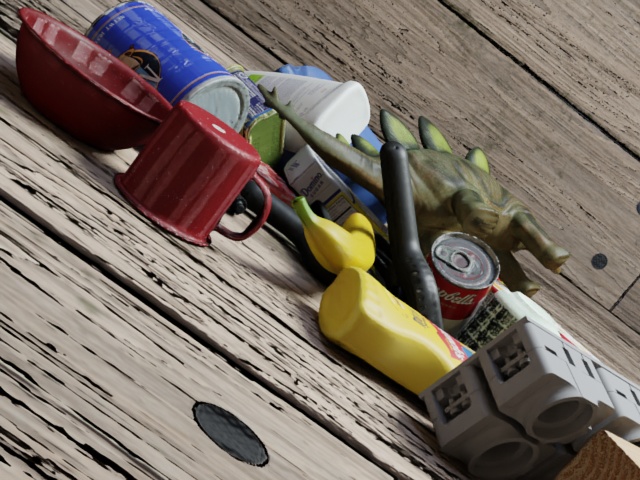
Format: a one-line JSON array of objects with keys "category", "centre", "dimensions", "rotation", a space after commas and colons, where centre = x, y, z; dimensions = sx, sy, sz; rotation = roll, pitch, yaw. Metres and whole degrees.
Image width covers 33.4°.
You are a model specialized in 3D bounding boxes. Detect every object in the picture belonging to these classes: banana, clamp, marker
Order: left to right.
[{"category": "marker", "centre": [-0.101, -0.059, 1.029], "dimensions": [0.020, 0.020, 0.121], "rotation": [29, 14, -41]}, {"category": "clamp", "centre": [-0.007, 0.001, 1.037], "dimensions": [0.120, 0.039, 0.172], "rotation": [13, 26, -40]}, {"category": "banana", "centre": [0.024, 0.001, 0.947], "dimensions": [0.197, 0.037, 0.069], "rotation": [15, 61, -75]}, {"category": "clamp", "centre": [0.078, 0.035, 1.000], "dimensions": [0.165, 0.036, 0.210], "rotation": [104, -25, -63]}]

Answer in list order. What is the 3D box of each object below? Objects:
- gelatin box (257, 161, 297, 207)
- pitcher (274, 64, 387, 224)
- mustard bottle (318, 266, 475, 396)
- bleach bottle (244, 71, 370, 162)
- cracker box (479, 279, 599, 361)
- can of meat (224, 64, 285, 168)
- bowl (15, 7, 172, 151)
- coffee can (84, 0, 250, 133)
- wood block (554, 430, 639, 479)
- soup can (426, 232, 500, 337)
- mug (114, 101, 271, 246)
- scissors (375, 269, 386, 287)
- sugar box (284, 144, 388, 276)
[{"category": "gelatin box", "centre": [-0.070, -0.065, 1.131], "dimensions": [0.073, 0.030, 0.089], "rotation": [30, 13, -39]}, {"category": "pitcher", "centre": [0.013, -0.106, 1.367], "dimensions": [0.149, 0.145, 0.243], "rotation": [15, 26, -36]}, {"category": "mustard bottle", "centre": [0.090, 0.099, 0.876], "dimensions": [0.191, 0.058, 0.096], "rotation": [35, 10, -17]}, {"category": "bleach bottle", "centre": [-0.067, -0.168, 1.301], "dimensions": [0.251, 0.102, 0.068], "rotation": [21, -35, 37]}, {"category": "cracker box", "centre": [0.249, 0.122, 1.285], "dimensions": [0.214, 0.072, 0.164], "rotation": [43, 11, 33]}, {"category": "can of meat", "centre": [-0.085, -0.131, 1.199], "dimensions": [0.084, 0.057, 0.102], "rotation": [46, -28, 25]}, {"category": "bowl", "centre": [-0.195, -0.123, 0.888], "dimensions": [0.162, 0.055, 0.162], "rotation": [36, 10, -8]}, {"category": "coffee can", "centre": [-0.150, -0.149, 1.019], "dimensions": [0.140, 0.103, 0.102], "rotation": [42, 11, 25]}, {"category": "wood block", "centre": [0.260, 0.228, 0.804], "dimensions": [0.205, 0.090, 0.091], "rotation": [29, 14, -42]}, {"category": "soup can", "centre": [0.124, 0.050, 1.033], "dimensions": [0.068, 0.102, 0.068], "rotation": [9, 48, -11]}, {"category": "mug", "centre": [-0.091, -0.048, 0.838], "dimensions": [0.117, 0.081, 0.093], "rotation": [37, 10, -5]}, {"category": "scissors", "centre": [0.111, 0.028, 1.161], "dimensions": [0.096, 0.016, 0.201], "rotation": [46, 31, -9]}, {"category": "sugar box", "centre": [0.034, -0.023, 1.190], "dimensions": [0.176, 0.048, 0.093], "rotation": [44, 7, -16]}]
